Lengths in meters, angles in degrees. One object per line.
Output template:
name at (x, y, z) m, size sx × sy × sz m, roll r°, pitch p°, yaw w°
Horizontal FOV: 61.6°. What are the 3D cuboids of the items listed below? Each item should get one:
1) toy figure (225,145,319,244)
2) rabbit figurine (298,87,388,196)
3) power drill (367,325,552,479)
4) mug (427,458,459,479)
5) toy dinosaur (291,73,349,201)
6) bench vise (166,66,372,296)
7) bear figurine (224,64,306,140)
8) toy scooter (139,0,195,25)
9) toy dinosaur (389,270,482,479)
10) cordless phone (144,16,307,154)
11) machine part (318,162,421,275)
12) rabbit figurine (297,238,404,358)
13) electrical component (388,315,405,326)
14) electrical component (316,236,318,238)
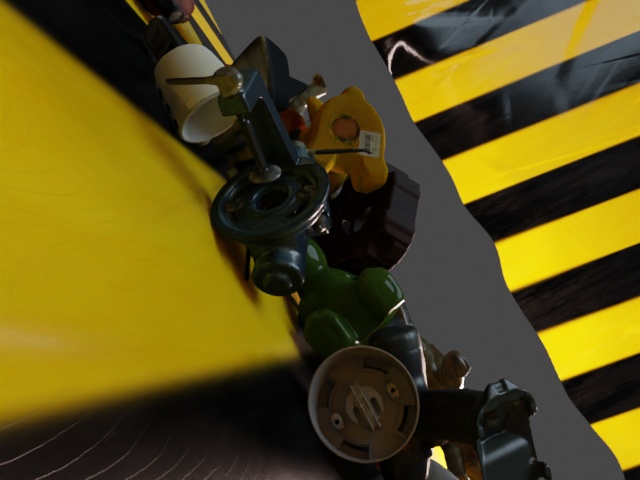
toy figure at (-0.059, -0.062, 0.743) m, size 0.180 × 0.089 × 0.082 m, roll 59°, pitch -1°, yaw 0°
rabbit figurine at (0.014, -0.129, 0.764) m, size 0.173 × 0.122 × 0.162 m, roll 119°, pitch -32°, yaw -68°
power drill at (0.126, 0.205, 0.548) m, size 0.207 × 0.086 × 0.232 m, roll 169°, pitch -89°, yaw -67°
mug at (0.159, 0.351, 0.730) m, size 0.109 × 0.081 × 0.107 m, roll 57°, pitch -5°, yaw -11°
toy dinosaur at (-0.045, -0.156, 0.948) m, size 0.131 × 0.192 × 0.405 m, roll 88°, pitch -21°, yaw -63°
bench vise at (-0.045, -0.074, 0.541) m, size 0.240 × 0.129 × 0.224 m, roll 69°, pitch 30°, yaw -42°
bear figurine at (-0.121, -0.186, 0.838) m, size 0.196 × 0.131 × 0.120 m, roll 33°, pitch 31°, yaw 19°
toy scooter at (-0.236, -0.368, 0.735) m, size 0.183 × 0.075 × 0.135 m, roll 53°, pitch 8°, yaw -40°
toy dinosaur at (0.185, 0.239, 0.878) m, size 0.198 × 0.105 × 0.471 m, roll 70°, pitch 2°, yaw -77°
cordless phone at (-0.120, -0.207, 0.638) m, size 0.184 × 0.146 × 0.089 m, roll 50°, pitch 49°, yaw -11°
machine part at (0.065, -0.027, 0.770) m, size 0.056 × 0.179 × 0.179 m, roll 29°, pitch 20°, yaw -27°
rabbit figurine at (0.010, 0.056, 0.670) m, size 0.170 × 0.121 × 0.159 m, roll 47°, pitch -4°, yaw 17°
electrical component at (0.075, 0.155, 0.752) m, size 0.134 × 0.058 × 0.114 m, roll -124°, pitch -136°, yaw -76°
electrical component at (-0.002, -0.003, 0.870) m, size 0.119 × 0.048 × 0.075 m, roll 61°, pitch -3°, yaw -10°
